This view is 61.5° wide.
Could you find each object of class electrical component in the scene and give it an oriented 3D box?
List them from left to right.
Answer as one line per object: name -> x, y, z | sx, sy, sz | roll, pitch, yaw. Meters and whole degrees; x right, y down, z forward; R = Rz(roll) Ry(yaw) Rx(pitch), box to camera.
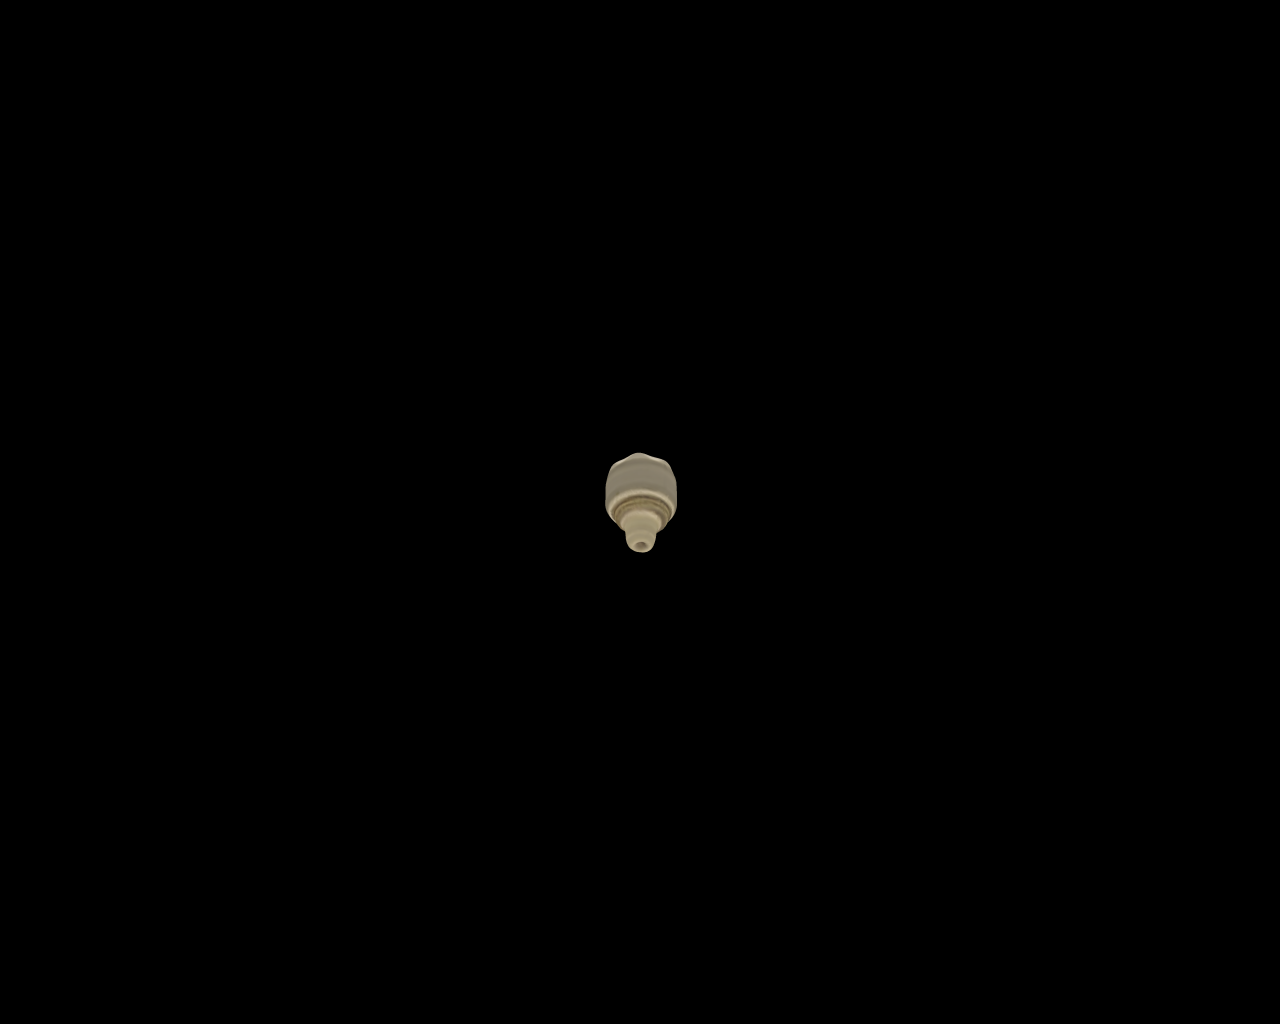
electrical component -> 0.001, -0.003, 0.650 | 0.043, 0.062, 0.043 | 0, -40, 0
